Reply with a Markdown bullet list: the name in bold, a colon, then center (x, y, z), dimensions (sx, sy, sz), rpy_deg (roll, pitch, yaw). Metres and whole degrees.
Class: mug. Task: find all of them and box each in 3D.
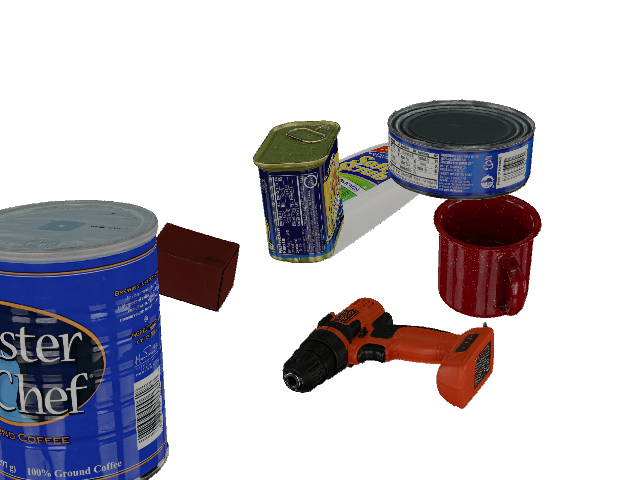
- **mug**: center (0.150, 0.021, 0.939), dimensions (0.093, 0.081, 0.117), rpy_deg (-13, 36, -15)

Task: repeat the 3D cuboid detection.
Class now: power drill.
- **power drill**: center (0.074, 0.121, 1.114), dimensions (0.188, 0.057, 0.184), rpy_deg (11, 26, 27)

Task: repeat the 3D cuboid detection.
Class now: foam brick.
- **foam brick**: center (-0.125, 0.026, 1.041), dimensions (0.078, 0.051, 0.053), rpy_deg (17, 34, 7)

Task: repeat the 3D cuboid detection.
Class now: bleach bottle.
- **bleach bottle**: center (0.059, -0.070, 1.243), dimensions (0.103, 0.068, 0.250), rpy_deg (27, 44, 33)

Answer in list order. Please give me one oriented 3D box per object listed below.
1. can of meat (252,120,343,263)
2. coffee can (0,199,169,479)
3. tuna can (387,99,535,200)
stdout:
- **can of meat**: center (-0.014, -0.039, 0.843), dimensions (0.057, 0.084, 0.102), rpy_deg (-1, 24, 11)
- **coffee can**: center (-0.138, 0.057, 0.591), dimensions (0.103, 0.140, 0.103), rpy_deg (-1, 16, 0)
- **tuna can**: center (0.082, -0.054, 0.630), dimensions (0.086, 0.034, 0.086), rpy_deg (0, 25, 0)
